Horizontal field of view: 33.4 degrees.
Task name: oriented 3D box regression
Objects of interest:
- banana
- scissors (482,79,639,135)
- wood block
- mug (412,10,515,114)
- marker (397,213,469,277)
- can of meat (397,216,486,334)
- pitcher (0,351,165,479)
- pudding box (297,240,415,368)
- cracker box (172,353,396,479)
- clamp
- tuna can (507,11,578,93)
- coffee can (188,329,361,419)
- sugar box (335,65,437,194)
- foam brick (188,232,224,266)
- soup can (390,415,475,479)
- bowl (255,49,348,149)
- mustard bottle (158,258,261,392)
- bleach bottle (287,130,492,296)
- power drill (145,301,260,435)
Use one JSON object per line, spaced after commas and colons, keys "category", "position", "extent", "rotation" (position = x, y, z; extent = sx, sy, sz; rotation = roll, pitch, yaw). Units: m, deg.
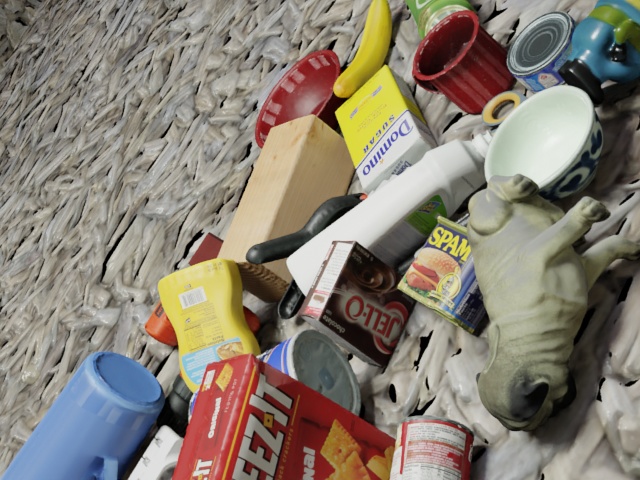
{"category": "banana", "position": [0.059, -0.248, 1.394], "extent": [0.037, 0.069, 0.197], "rotation": [-7, 53, 36]}
{"category": "scissors", "position": [0.235, -0.143, 1.102], "extent": [0.202, 0.016, 0.096], "rotation": [-31, 40, 34]}
{"category": "wood block", "position": [-0.039, -0.038, 1.302], "extent": [0.090, 0.090, 0.206], "rotation": [-11, 52, 49]}
{"category": "mug", "position": [0.156, -0.191, 1.194], "extent": [0.117, 0.081, 0.093], "rotation": [-18, 46, 45]}
{"category": "marker", "position": [0.127, 0.003, 1.105], "extent": [0.121, 0.020, 0.020], "rotation": [-38, 35, 26]}
{"category": "can of meat", "position": [0.132, 0.034, 1.033], "extent": [0.084, 0.057, 0.102], "rotation": [-57, 31, -1]}
{"category": "pitcher", "position": [-0.284, 0.262, 1.274], "extent": [0.243, 0.149, 0.145], "rotation": [-56, -6, 17]}
{"category": "pudding box", "position": [0.040, 0.064, 1.073], "extent": [0.039, 0.113, 0.090], "rotation": [4, 64, 50]}
{"category": "cracker box", "position": [-0.018, 0.217, 0.904], "extent": [0.072, 0.213, 0.164], "rotation": [-22, 44, 44]}
{"category": "clamp", "position": [-0.008, 0.001, 1.199], "extent": [0.039, 0.120, 0.171], "rotation": [36, 80, 35]}
{"category": "tuna can", "position": [0.241, -0.200, 1.132], "extent": [0.086, 0.033, 0.086], "rotation": [-35, 36, 30]}
{"category": "coffee can", "position": [-0.045, 0.163, 1.054], "extent": [0.140, 0.102, 0.103], "rotation": [-31, 38, 29]}
{"category": "sugar box", "position": [0.078, -0.128, 1.275], "extent": [0.093, 0.048, 0.176], "rotation": [-43, 31, 19]}
{"category": "foam brick", "position": [-0.126, 0.031, 1.392], "extent": [0.051, 0.053, 0.078], "rotation": [-57, 30, -4]}
{"category": "soup can", "position": [0.092, 0.209, 0.904], "extent": [0.069, 0.068, 0.102], "rotation": [-23, 43, 42]}
{"category": "bowl", "position": [-0.014, -0.175, 1.436], "extent": [0.162, 0.055, 0.162], "rotation": [-34, 36, 30]}
{"category": "mustard bottle", "position": [-0.117, 0.123, 1.217], "extent": [0.096, 0.058, 0.191], "rotation": [-20, 80, 19]}
{"category": "bleach bottle", "position": [0.088, -0.024, 1.126], "extent": [0.251, 0.102, 0.068], "rotation": [-39, 61, 13]}
{"category": "power drill", "position": [-0.162, 0.135, 1.339], "extent": [0.184, 0.057, 0.188], "rotation": [-53, 33, 4]}
